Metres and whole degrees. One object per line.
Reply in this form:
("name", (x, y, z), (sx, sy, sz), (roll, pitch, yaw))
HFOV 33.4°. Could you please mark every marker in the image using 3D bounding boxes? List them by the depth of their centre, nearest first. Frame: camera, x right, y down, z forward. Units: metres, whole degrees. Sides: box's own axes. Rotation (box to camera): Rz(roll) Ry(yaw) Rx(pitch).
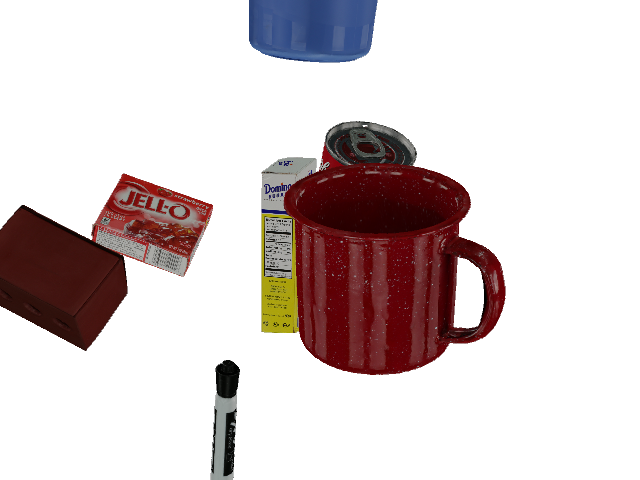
("marker", (-0.076, 0.147, 0.847), (0.020, 0.121, 0.020), (4, 29, -3))

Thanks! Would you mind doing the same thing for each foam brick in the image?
("foam brick", (-0.170, 0.024, 0.680), (0.078, 0.051, 0.053), (26, -29, 11))

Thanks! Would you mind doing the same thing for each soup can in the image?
("soup can", (0.028, -0.029, 0.804), (0.068, 0.102, 0.068), (8, 36, -6))

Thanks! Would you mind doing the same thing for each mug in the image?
("mug", (0.039, 0.017, 0.540), (0.117, 0.081, 0.093), (14, 29, 29))

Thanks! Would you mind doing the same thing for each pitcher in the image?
("pitcher", (0.005, -0.275, 0.890), (0.145, 0.243, 0.149), (7, 19, 8))

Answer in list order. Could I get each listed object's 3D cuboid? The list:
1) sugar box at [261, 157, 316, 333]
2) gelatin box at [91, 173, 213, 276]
("sugar box", (-0.034, 0.004, 1.151), (0.048, 0.176, 0.093), (2, 14, 13))
("gelatin box", (-0.149, -0.015, 0.949), (0.089, 0.030, 0.073), (20, 43, -2))
